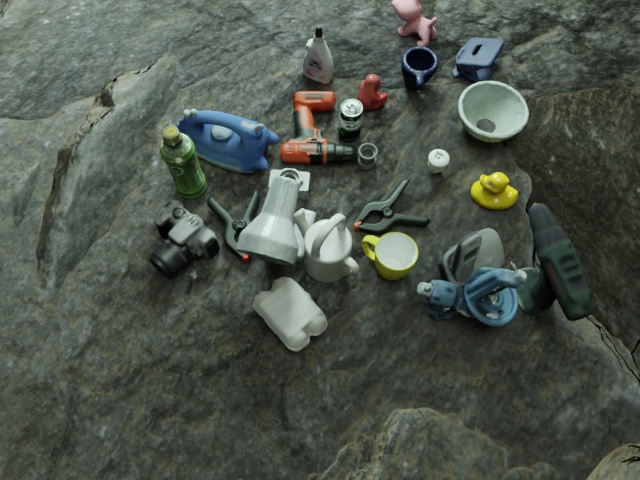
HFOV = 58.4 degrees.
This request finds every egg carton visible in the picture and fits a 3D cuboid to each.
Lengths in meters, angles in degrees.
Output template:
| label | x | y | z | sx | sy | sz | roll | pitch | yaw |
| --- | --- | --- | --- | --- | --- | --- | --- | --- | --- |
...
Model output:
| label | x | y | z | sx | sy | sz | roll | pitch | yaw |
| --- | --- | --- | --- | --- | --- | --- | --- | --- | --- |
| egg carton | -0.060 | 0.150 | 1.179 | 0.107 | 0.069 | 0.150 | -39 | 72 | -16 |

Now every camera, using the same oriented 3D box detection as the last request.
| label | x | y | z | sx | sy | sz | roll | pitch | yaw |
| --- | --- | --- | --- | --- | --- | --- | --- | --- | --- |
| camera | -0.309 | 0.001 | 1.226 | 0.143 | 0.101 | 0.137 | 38 | 71 | 15 |

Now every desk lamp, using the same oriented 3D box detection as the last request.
| label | x | y | z | sx | sy | sz | roll | pitch | yaw |
| --- | --- | --- | --- | --- | --- | --- | --- | --- | --- |
| desk lamp | -0.085 | -0.024 | 1.178 | 0.118 | 0.213 | 0.203 | 14 | 66 | 6 |

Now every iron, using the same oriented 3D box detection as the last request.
| label | x | y | z | sx | sy | sz | roll | pitch | yaw |
| --- | --- | --- | --- | --- | --- | --- | --- | --- | --- |
| iron | -0.231 | -0.251 | 1.318 | 0.258 | 0.141 | 0.119 | 15 | 66 | 6 |

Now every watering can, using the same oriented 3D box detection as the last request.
| label | x | y | z | sx | sy | sz | roll | pitch | yaw |
| --- | --- | --- | --- | --- | --- | --- | --- | --- | --- |
| watering can | 0.009 | 0.006 | 1.177 | 0.172 | 0.194 | 0.101 | 20 | 67 | 8 |

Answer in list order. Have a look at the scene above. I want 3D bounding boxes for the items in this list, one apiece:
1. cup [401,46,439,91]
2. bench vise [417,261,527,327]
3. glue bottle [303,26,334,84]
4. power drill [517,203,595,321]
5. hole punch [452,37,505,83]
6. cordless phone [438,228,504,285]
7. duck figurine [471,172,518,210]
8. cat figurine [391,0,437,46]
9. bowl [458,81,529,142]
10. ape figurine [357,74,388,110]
| label | x | y | z | sx | sy | sz | roll | pitch | yaw |
| --- | --- | --- | --- | --- | --- | --- | --- | --- | --- |
| cup | 0.243 | -0.406 | 1.421 | 0.091 | 0.095 | 0.118 | 3 | 66 | 1 |
| bench vise | 0.304 | 0.111 | 1.119 | 0.207 | 0.220 | 0.121 | -10 | 66 | -5 |
| glue bottle | -0.004 | -0.457 | 1.397 | 0.078 | 0.173 | 0.037 | 22 | 67 | 9 |
| power drill | 0.453 | 0.064 | 1.149 | 0.076 | 0.208 | 0.229 | -19 | 67 | -9 |
| hole punch | 0.400 | -0.464 | 1.452 | 0.101 | 0.091 | 0.109 | 28 | 68 | 12 |
| cordless phone | 0.324 | 0.023 | 1.179 | 0.148 | 0.185 | 0.094 | -34 | 70 | -15 |
| duck figurine | 0.402 | -0.119 | 1.298 | 0.104 | 0.086 | 0.077 | 17 | 67 | 7 |
| cat figurine | 0.248 | -0.583 | 1.488 | 0.127 | 0.118 | 0.067 | 34 | 70 | 14 |
| bowl | 0.410 | -0.297 | 1.385 | 0.167 | 0.075 | 0.167 | 0 | 66 | -1 |
| ape figurine | 0.127 | -0.369 | 1.404 | 0.076 | 0.092 | 0.077 | -28 | 69 | -12 |
